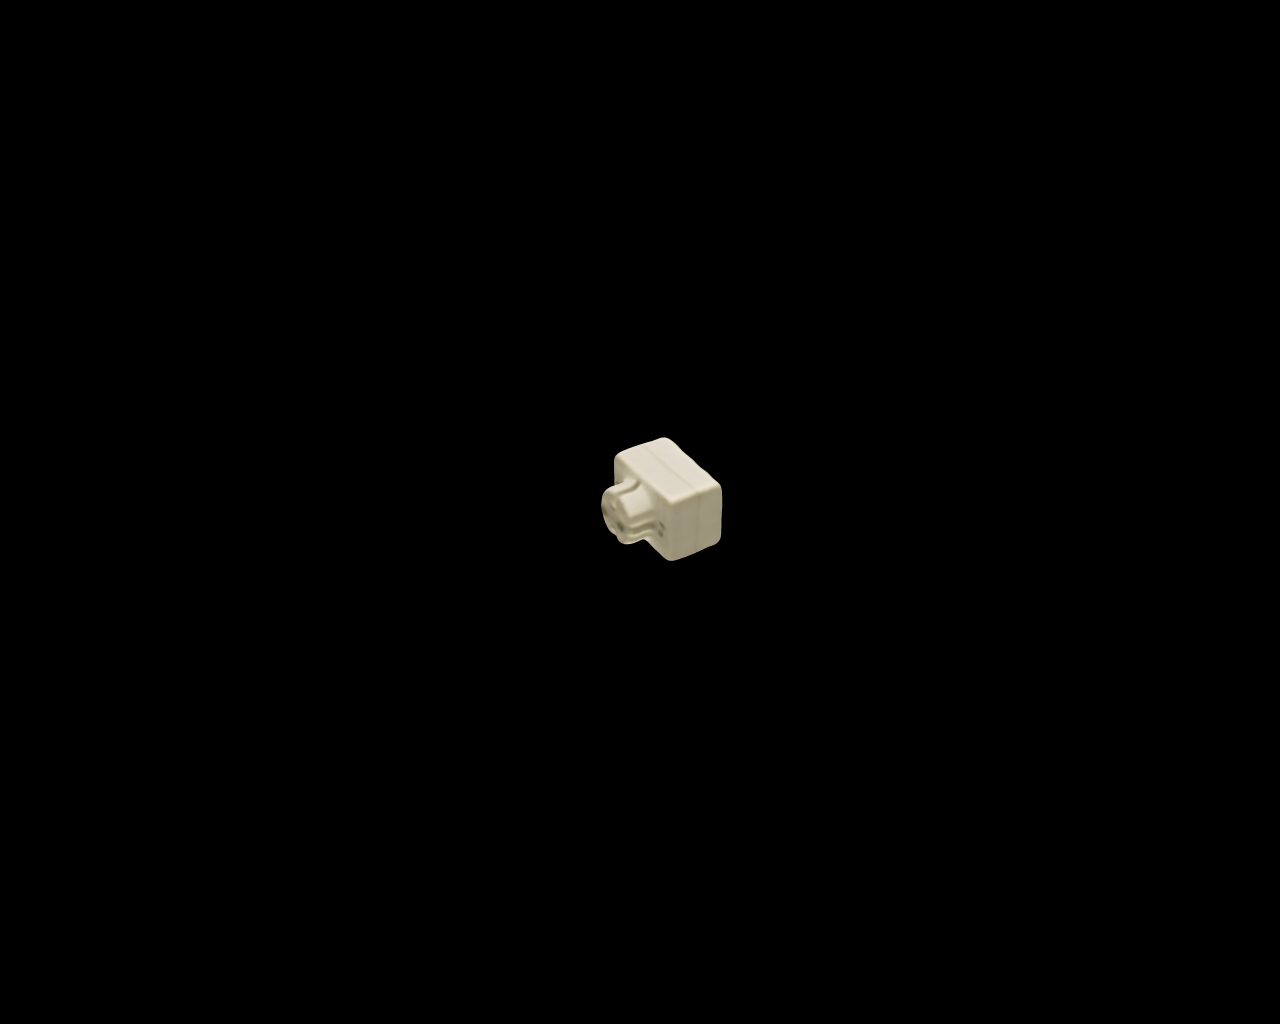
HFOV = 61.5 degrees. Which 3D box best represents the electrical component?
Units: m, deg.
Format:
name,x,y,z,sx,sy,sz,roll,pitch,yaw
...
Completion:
name,x,y,z,sx,sy,sz,roll,pitch,yaw
electrical component,0.001,-0.003,0.650,0.077,0.047,0.066,-20,41,-25
